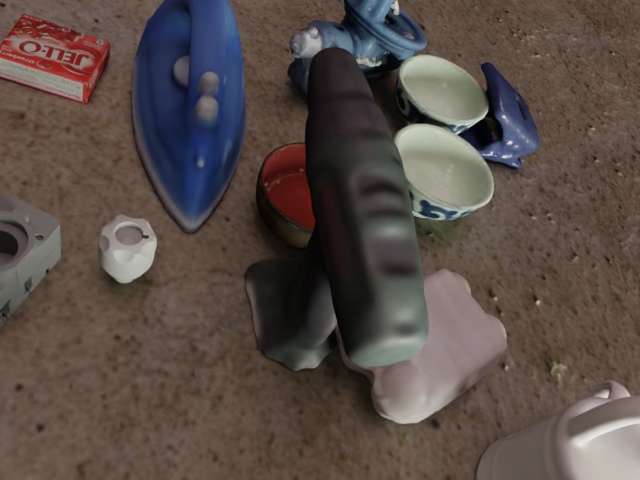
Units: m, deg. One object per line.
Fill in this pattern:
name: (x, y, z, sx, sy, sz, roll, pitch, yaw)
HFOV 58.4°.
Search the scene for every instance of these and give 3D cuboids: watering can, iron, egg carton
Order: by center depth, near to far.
watering can: (0.207, 0.174, 0.414, 0.101, 0.194, 0.173, 16, 51, -11)
egg carton: (0.093, 0.091, 0.507, 0.151, 0.069, 0.107, -24, 68, -35)
iron: (-0.114, -0.151, 0.547, 0.119, 0.141, 0.258, 4, 55, -21)

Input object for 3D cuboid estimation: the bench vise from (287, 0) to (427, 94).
bench vise: (0.066, -0.255, 0.649, 0.121, 0.219, 0.208, 34, 50, 3)

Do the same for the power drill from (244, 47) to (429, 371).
power drill: (0.004, 0.002, 0.443, 0.076, 0.208, 0.229, -2, 57, -24)

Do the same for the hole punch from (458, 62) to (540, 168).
hole punch: (0.237, -0.163, 0.741, 0.101, 0.091, 0.108, 10, 53, -17)
